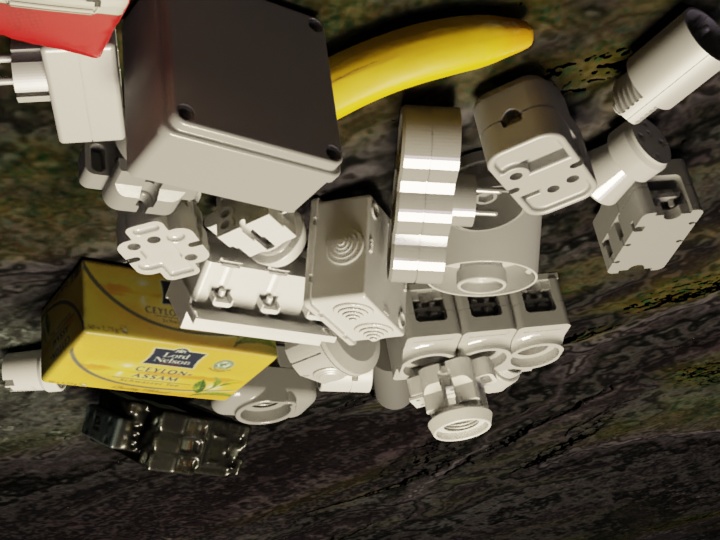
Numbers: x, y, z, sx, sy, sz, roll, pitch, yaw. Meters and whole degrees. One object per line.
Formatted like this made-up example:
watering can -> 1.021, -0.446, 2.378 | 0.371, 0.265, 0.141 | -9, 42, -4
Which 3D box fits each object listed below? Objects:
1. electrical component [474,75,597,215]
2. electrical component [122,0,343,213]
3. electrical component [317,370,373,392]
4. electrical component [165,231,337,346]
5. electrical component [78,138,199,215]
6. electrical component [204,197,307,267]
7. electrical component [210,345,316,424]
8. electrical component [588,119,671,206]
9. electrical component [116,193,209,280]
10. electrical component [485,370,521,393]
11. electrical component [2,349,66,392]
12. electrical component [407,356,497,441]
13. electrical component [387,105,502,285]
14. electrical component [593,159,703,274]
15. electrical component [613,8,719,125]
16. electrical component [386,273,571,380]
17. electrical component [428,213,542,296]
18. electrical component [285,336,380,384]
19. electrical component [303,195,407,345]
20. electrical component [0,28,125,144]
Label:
electrical component -> 0.119, -0.087, 0.732 | 0.054, 0.059, 0.095 | -22, 149, 21
electrical component -> -0.072, -0.098, 0.599 | 0.109, 0.108, 0.056 | 12, 147, -34
electrical component -> -0.016, 0.088, 1.011 | 0.047, 0.055, 0.055 | -1, 150, -10
electrical component -> -0.080, 0.015, 0.839 | 0.121, 0.078, 0.063 | 10, 116, -32
electrical component -> -0.132, -0.073, 0.679 | 0.078, 0.058, 0.057 | 6, 151, -27
electrical component -> -0.070, -0.033, 0.784 | 0.066, 0.048, 0.055 | -22, 142, 21
electrical component -> -0.092, 0.108, 1.015 | 0.095, 0.059, 0.053 | 7, 147, -28
electrical component -> 0.192, -0.079, 0.784 | 0.045, 0.045, 0.055 | 13, 144, -36
electrical component -> -0.137, -0.036, 0.742 | 0.058, 0.057, 0.078 | -14, 151, 7
electrical component -> 0.145, 0.095, 1.085 | 0.043, 0.043, 0.062 | 11, 144, -33
electrical component -> -0.283, 0.087, 0.938 | 0.046, 0.040, 0.040 | -5, 152, 4
electrical component -> 0.085, 0.117, 0.958 | 0.078, 0.057, 0.058 | -18, 151, 14
electrical component -> 0.060, -0.049, 0.744 | 0.074, 0.052, 0.138 | 3, 129, -2
electrical component -> 0.223, -0.045, 0.845 | 0.050, 0.055, 0.089 | -4, 151, -10
electrical component -> 0.196, -0.128, 0.700 | 0.043, 0.043, 0.081 | 10, 145, -33
electrical component -> 0.105, 0.056, 0.982 | 0.150, 0.061, 0.089 | -4, 151, -11
electrical component -> 0.099, -0.017, 0.872 | 0.099, 0.064, 0.099 | 1, 161, 0
electrical component -> -0.024, 0.057, 0.925 | 0.051, 0.080, 0.080 | -24, 149, 34
electrical component -> 0.000, 0.000, 0.811 | 0.048, 0.099, 0.099 | -7, 154, 21
electrical component -> -0.174, -0.113, 0.602 | 0.076, 0.047, 0.083 | -5, 151, -10
